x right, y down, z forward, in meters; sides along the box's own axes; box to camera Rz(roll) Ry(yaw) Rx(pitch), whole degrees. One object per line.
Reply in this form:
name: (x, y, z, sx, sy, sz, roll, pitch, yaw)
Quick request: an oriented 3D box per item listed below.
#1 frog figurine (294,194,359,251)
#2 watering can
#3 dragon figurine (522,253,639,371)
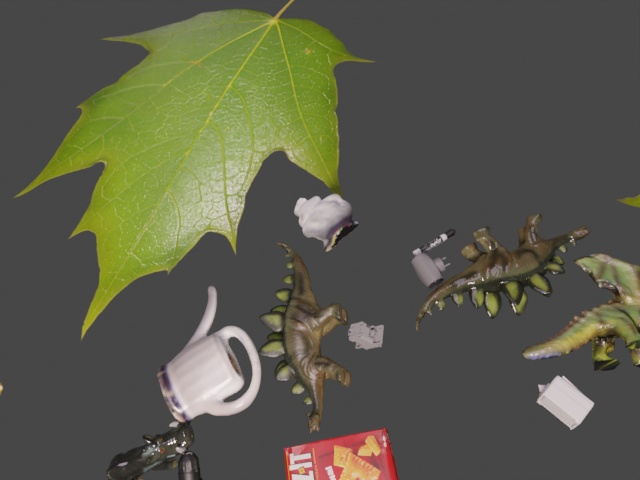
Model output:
frog figurine: (0.004, -0.067, 1.325, 0.161, 0.122, 0.137, 44, 93, 17)
watering can: (-0.265, 0.266, 1.174, 0.225, 0.101, 0.354, -31, 45, -9)
dragon figurine: (0.613, 0.138, 1.096, 0.410, 0.119, 0.249, 0, 51, -1)
